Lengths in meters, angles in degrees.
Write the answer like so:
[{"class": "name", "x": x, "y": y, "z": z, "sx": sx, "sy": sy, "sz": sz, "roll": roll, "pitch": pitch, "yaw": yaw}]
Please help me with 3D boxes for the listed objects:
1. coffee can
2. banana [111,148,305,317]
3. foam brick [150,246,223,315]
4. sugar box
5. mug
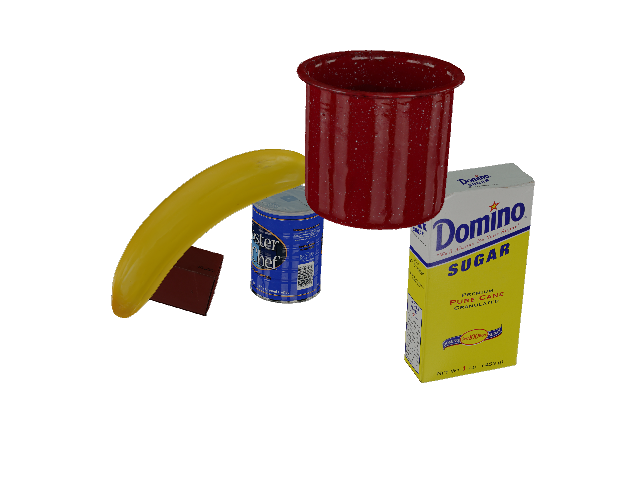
[{"class": "coffee can", "x": -0.047, "y": 0.004, "z": 1.504, "sx": 0.103, "sy": 0.140, "sz": 0.103, "roll": 2, "pitch": 24, "yaw": -1}, {"class": "banana", "x": -0.082, "y": -0.013, "z": 0.771, "sx": 0.198, "sy": 0.069, "sz": 0.037, "roll": -31, "pitch": 28, "yaw": 7}, {"class": "foam brick", "x": -0.150, "y": 0.038, "z": 1.143, "sx": 0.078, "sy": 0.051, "sz": 0.053, "roll": 17, "pitch": 29, "yaw": -2}, {"class": "sugar box", "x": 0.122, "y": 0.028, "z": 0.885, "sx": 0.093, "sy": 0.176, "sz": 0.048, "roll": -9, "pitch": 31, "yaw": -16}, {"class": "mug", "x": 0.036, "y": -0.062, "z": 0.617, "sx": 0.093, "sy": 0.081, "sz": 0.117, "roll": 8, "pitch": 25, "yaw": 15}]
